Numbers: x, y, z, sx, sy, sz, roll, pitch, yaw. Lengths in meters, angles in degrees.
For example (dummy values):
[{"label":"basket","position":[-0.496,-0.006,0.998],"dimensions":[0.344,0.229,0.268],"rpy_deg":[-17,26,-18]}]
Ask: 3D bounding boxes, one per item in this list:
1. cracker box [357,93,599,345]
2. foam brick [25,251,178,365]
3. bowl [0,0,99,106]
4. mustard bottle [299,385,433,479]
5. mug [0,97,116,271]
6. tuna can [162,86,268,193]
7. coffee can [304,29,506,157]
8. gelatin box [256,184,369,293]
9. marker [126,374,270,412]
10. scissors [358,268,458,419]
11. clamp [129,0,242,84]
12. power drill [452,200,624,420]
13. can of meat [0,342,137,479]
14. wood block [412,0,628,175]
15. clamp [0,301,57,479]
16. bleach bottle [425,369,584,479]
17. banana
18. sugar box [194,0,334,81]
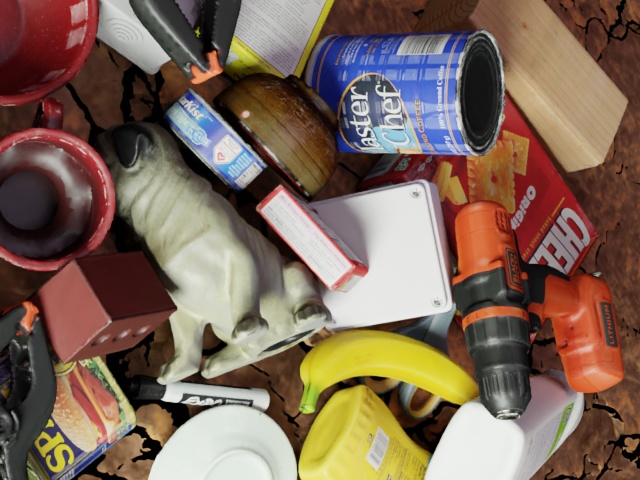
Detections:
[{"label":"cracker box","position":[0.155,-0.027,1.001],"dimensions":[0.213,0.072,0.164],"rpy_deg":[52,57,-19]},{"label":"foam brick","position":[-0.146,0.044,0.720],"dimensions":[0.051,0.053,0.078],"rpy_deg":[57,25,12]},{"label":"bowl","position":[-0.239,-0.167,0.743],"dimensions":[0.161,0.055,0.162],"rpy_deg":[7,78,-36]},{"label":"mustard bottle","position":[0.068,0.216,0.903],"dimensions":[0.191,0.058,0.096],"rpy_deg":[46,46,-21]},{"label":"mug","position":[-0.193,-0.039,0.727],"dimensions":[0.093,0.082,0.117],"rpy_deg":[6,89,-25]},{"label":"tuna can","position":[-0.081,-0.077,0.825],"dimensions":[0.034,0.086,0.086],"rpy_deg":[-45,112,0]},{"label":"coffee can","position":[0.071,-0.122,0.894],"dimensions":[0.102,0.141,0.103],"rpy_deg":[-12,104,-59]},{"label":"gelatin box","position":[-0.006,0.001,0.837],"dimensions":[0.030,0.073,0.089],"rpy_deg":[-44,80,4]},{"label":"marker","position":[-0.094,0.119,0.825],"dimensions":[0.120,0.020,0.020],"rpy_deg":[13,75,-34]},{"label":"scissors","position":[0.091,0.060,0.927],"dimensions":[0.096,0.016,0.202],"rpy_deg":[8,102,-23]},{"label":"clamp","position":[-0.117,-0.221,0.791],"dimensions":[0.164,0.036,0.210],"rpy_deg":[-6,85,-37]},{"label":"power drill","position":[0.185,0.073,0.894],"dimensions":[0.187,0.057,0.184],"rpy_deg":[25,54,-43]},{"label":"can of meat","position":[-0.187,0.115,0.734],"dimensions":[0.083,0.058,0.102],"rpy_deg":[-38,105,-37]},{"label":"wood block","position":[0.196,-0.163,1.043],"dimensions":[0.206,0.091,0.090],"rpy_deg":[42,60,-24]},{"label":"clamp","position":[-0.199,0.124,0.658],"dimensions":[0.120,0.039,0.171],"rpy_deg":[46,50,-38]},{"label":"bleach bottle","position":[0.183,0.174,0.959],"dimensions":[0.250,0.068,0.103],"rpy_deg":[-4,119,-61]},{"label":"banana","position":[0.055,0.108,0.884],"dimensions":[0.197,0.037,0.069],"rpy_deg":[4,70,-36]},{"label":"sugar box","position":[-0.037,-0.214,0.909],"dimensions":[0.093,0.048,0.176],"rpy_deg":[37,59,-27]}]
